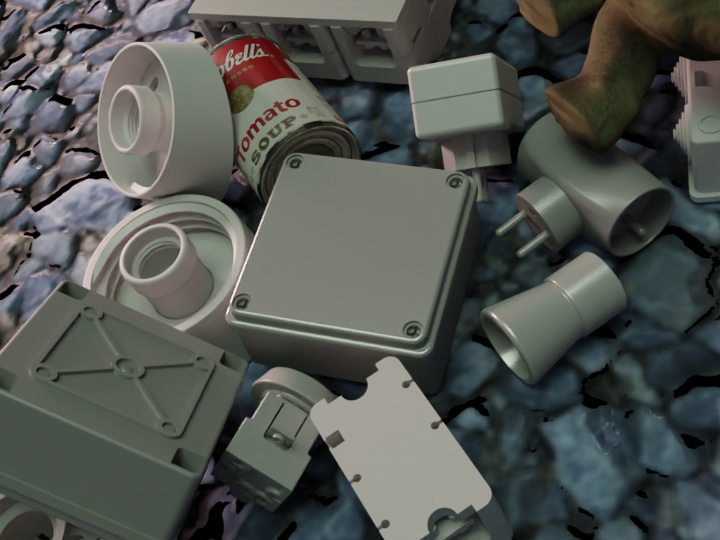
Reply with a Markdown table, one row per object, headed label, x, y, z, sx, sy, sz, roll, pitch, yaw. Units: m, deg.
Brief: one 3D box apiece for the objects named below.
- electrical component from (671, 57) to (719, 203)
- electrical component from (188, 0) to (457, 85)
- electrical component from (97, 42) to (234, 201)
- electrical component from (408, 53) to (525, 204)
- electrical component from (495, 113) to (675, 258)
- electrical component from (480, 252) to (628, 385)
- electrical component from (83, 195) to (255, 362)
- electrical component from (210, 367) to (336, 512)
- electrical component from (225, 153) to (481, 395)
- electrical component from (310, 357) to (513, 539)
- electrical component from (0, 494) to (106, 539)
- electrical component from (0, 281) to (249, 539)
| label | x | y | z | sx | sy | sz | roll | pitch | yaw |
| --- | --- | --- | --- | --- | --- | --- | --- | --- | --- |
| electrical component | 0.213 | -0.087 | 0.554 | 0.100 | 0.048 | 0.099 | -4 | 55 | 19 |
| electrical component | -0.020 | -0.173 | 0.699 | 0.150 | 0.061 | 0.089 | 9 | 61 | 27 |
| electrical component | -0.113 | -0.087 | 0.642 | 0.099 | 0.064 | 0.099 | 3 | 94 | 49 |
| electrical component | 0.063 | -0.074 | 0.596 | 0.047 | 0.083 | 0.075 | -7 | 93 | 17 |
| electrical component | 0.108 | -0.036 | 0.564 | 0.079 | 0.043 | 0.077 | -37 | 52 | -5 |
| electrical component | 0.098 | 0.021 | 0.530 | 0.065 | 0.044 | 0.044 | -33 | 51 | -9 |
| electrical component | -0.103 | 0.007 | 0.606 | 0.108 | 0.060 | 0.108 | -10 | 53 | 14 |
| electrical component | -0.041 | 0.082 | 0.533 | 0.048 | 0.066 | 0.055 | 32 | 59 | -1 |
| electrical component | 0.000 | 0.000 | 0.566 | 0.109 | 0.056 | 0.108 | 8 | 60 | 17 |
| electrical component | 0.024 | 0.095 | 0.496 | 0.050 | 0.055 | 0.089 | -33 | 52 | -4 |
| electrical component | -0.154 | 0.141 | 0.530 | 0.089 | 0.061 | 0.150 | -37 | 52 | -6 |
| electrical component | -0.121 | 0.068 | 0.518 | 0.109 | 0.056 | 0.108 | 25 | 25 | -4 |
